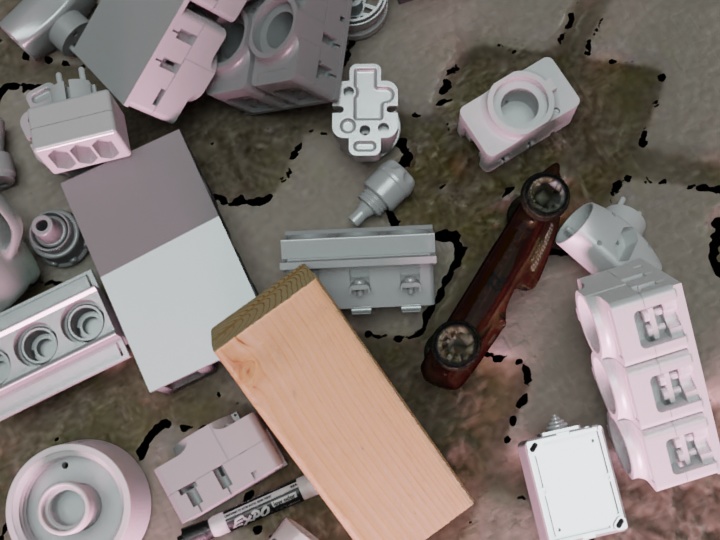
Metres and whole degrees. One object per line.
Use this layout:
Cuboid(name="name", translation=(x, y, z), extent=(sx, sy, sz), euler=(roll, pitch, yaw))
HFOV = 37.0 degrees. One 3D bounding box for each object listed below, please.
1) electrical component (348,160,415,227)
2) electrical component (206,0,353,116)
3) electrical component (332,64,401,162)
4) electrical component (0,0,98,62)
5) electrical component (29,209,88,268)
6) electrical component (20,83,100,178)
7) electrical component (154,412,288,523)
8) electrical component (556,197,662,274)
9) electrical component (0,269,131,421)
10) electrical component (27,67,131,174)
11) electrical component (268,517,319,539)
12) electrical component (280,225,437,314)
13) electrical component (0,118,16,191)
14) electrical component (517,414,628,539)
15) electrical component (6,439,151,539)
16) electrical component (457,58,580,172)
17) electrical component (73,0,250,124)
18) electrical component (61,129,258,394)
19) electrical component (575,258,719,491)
Cuboid(name="electrical component", translation=(0.015, -0.061, 0.900), extent=(0.035, 0.035, 0.061), euler=(44, 87, 9))
Cuboid(name="electrical component", translation=(-0.064, -0.232, 0.896), extent=(0.105, 0.060, 0.186), euler=(-2, 76, 40))
Cuboid(name="electrical component", translation=(0.005, -0.125, 0.900), extent=(0.058, 0.057, 0.078), euler=(0, 79, 2))
Cuboid(name="electrical component", translation=(-0.259, -0.213, 0.935), extent=(0.079, 0.043, 0.077), euler=(42, 84, 9))
Cuboid(name="electrical component", translation=(-0.253, -0.030, 0.890), extent=(0.048, 0.062, 0.048), euler=(0, 79, 2))
Cuboid(name="electrical component", translation=(-0.247, -0.112, 0.908), extent=(0.058, 0.057, 0.078), euler=(-28, 79, -3))
Cuboid(name="electrical component", translation=(-0.112, 0.153, 0.856), extent=(0.089, 0.050, 0.055), euler=(-30, 80, -3))
Cuboid(name="electrical component", translation=(0.209, -0.026, 0.876), extent=(0.077, 0.043, 0.079), euler=(40, 57, -10))
Cuboid(name="electrical component", translation=(-0.254, 0.063, 0.872), extent=(0.121, 0.063, 0.078), euler=(-26, 79, -3))
Cuboid(name="electrical component", translation=(-0.226, -0.126, 0.856), extent=(0.066, 0.047, 0.076), euler=(-14, 72, 0))
Cuboid(name="electrical component", translation=(-0.050, 0.248, 0.838), extent=(0.079, 0.043, 0.077), euler=(36, 82, 8))
Cuboid(name="electrical component", translation=(0.000, 0.000, 0.872), extent=(0.121, 0.078, 0.063), euler=(-3, 101, 2))
Cuboid(name="electrical component", translation=(-0.320, -0.098, 0.915), extent=(0.045, 0.045, 0.055), euler=(-16, 79, -1))
Cuboid(name="electrical component", translation=(0.162, 0.160, 0.837), extent=(0.062, 0.061, 0.096), euler=(-12, 79, -1))
Cuboid(name="electrical component", translation=(-0.225, 0.187, 0.848), extent=(0.108, 0.060, 0.108), euler=(-1, 79, 3))
Cuboid(name="electrical component", translation=(0.131, -0.130, 0.897), extent=(0.089, 0.055, 0.050), euler=(-31, 80, -4))
Cuboid(name="electrical component", translation=(-0.146, -0.226, 0.880), extent=(0.105, 0.060, 0.186), euler=(45, 107, 40))
Cuboid(name="electrical component", translation=(-0.154, -0.004, 0.882), extent=(0.105, 0.060, 0.186), euler=(-25, 79, -2))
Cuboid(name="electrical component", translation=(0.214, 0.078, 0.811), extent=(0.062, 0.089, 0.150), euler=(-17, 103, 0))
